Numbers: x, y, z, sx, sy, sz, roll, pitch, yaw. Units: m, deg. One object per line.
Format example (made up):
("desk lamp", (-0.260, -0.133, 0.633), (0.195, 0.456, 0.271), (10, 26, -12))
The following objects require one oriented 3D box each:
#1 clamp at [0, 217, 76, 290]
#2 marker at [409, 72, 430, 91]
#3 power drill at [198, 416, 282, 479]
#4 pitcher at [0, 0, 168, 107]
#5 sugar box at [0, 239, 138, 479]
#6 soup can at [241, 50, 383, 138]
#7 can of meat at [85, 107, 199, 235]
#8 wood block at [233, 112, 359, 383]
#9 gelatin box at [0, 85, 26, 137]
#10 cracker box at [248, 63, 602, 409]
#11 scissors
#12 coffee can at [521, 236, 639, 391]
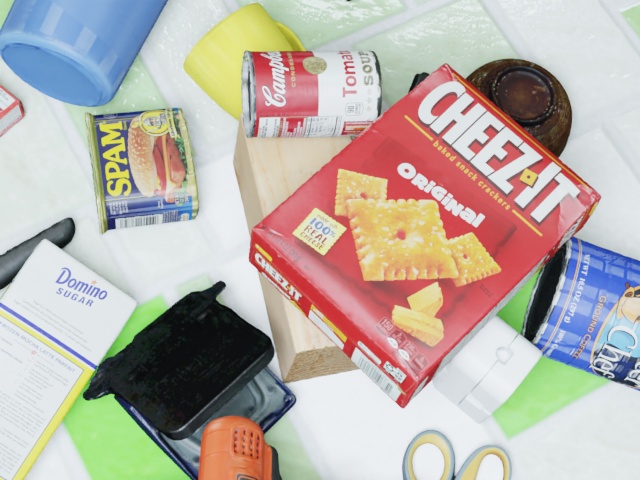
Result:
("clamp", (-0.296, 0.045, 0.853), (0.164, 0.036, 0.210), (12, 68, -6))
("marker", (0.074, -0.103, 0.966), (0.020, 0.020, 0.121), (24, 67, 4))
("power drill", (-0.007, 0.228, 0.746), (0.187, 0.057, 0.184), (23, 50, -29))
("pitcher", (-0.194, -0.245, 0.945), (0.145, 0.149, 0.242), (26, 69, -13))
("sugar box", (-0.228, 0.097, 0.824), (0.093, 0.048, 0.176), (37, 64, -13))
("soup can", (-0.008, -0.115, 0.836), (0.102, 0.068, 0.068), (-2, 68, -10))
("can of meat", (-0.151, -0.061, 0.903), (0.083, 0.057, 0.102), (-7, 69, -12))
("wood block", (-0.005, 0.001, 0.875), (0.090, 0.091, 0.206), (-10, 69, -12))
("gelatin box", (-0.312, -0.107, 0.919), (0.073, 0.030, 0.089), (38, 69, 11))
("cracker box", (0.078, -0.009, 0.798), (0.164, 0.072, 0.213), (43, 69, 13))
("scissors", (0.076, 0.233, 0.828), (0.096, 0.016, 0.201), (36, 68, 9))
("coffee can", (0.248, 0.066, 0.870), (0.140, 0.103, 0.102), (20, 67, 2))
